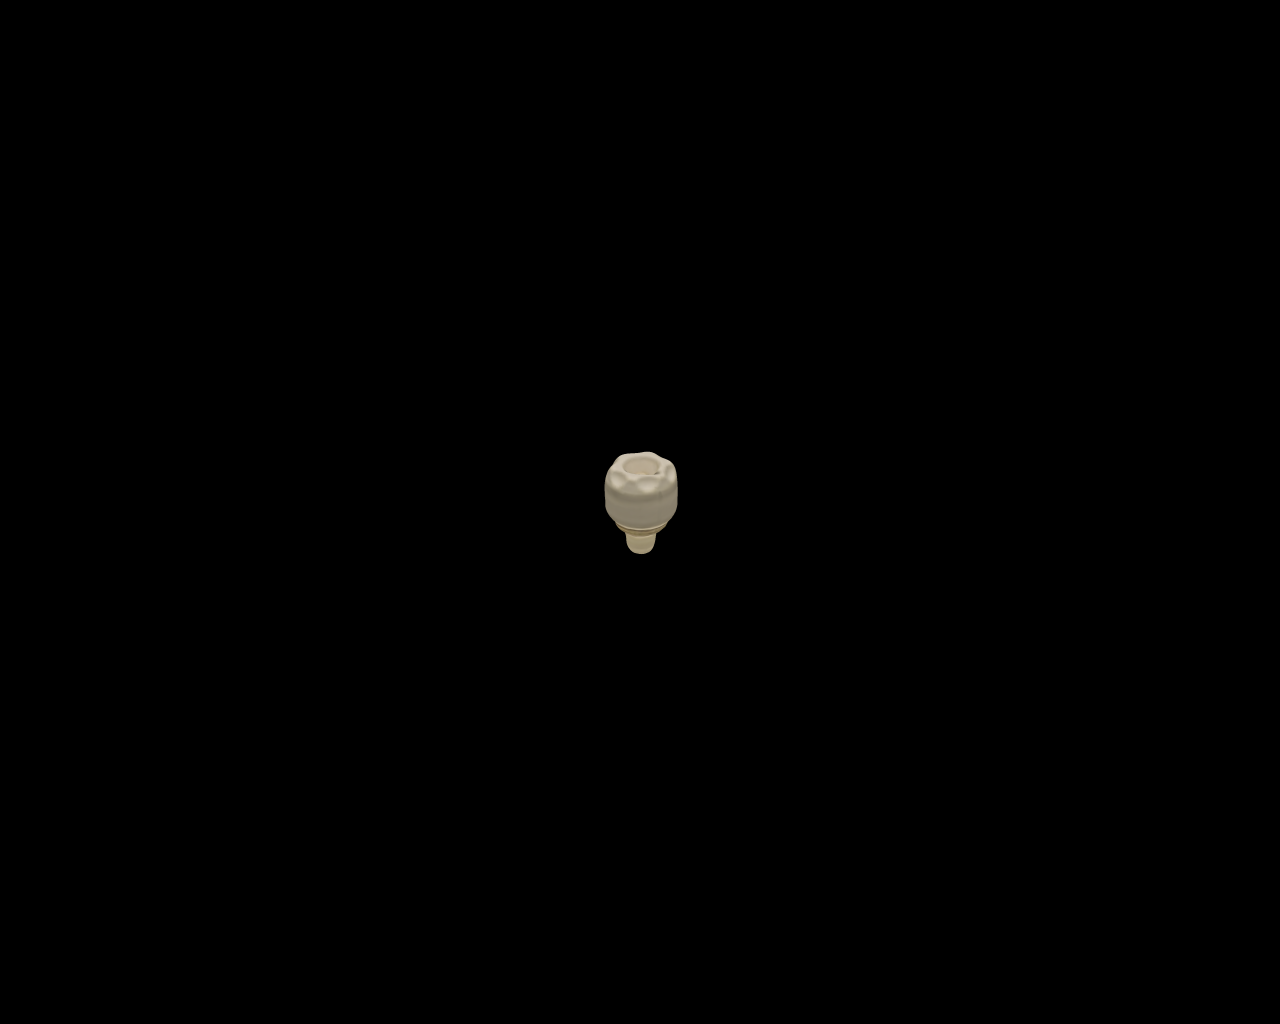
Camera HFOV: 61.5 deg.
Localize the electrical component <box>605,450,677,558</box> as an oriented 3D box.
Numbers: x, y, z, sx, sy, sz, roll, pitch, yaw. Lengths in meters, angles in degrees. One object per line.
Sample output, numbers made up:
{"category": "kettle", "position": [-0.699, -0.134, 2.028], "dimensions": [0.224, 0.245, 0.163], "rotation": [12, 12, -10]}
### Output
{"category": "electrical component", "position": [0.001, -0.003, 0.650], "dimensions": [0.043, 0.062, 0.043], "rotation": [0, 31, 0]}
